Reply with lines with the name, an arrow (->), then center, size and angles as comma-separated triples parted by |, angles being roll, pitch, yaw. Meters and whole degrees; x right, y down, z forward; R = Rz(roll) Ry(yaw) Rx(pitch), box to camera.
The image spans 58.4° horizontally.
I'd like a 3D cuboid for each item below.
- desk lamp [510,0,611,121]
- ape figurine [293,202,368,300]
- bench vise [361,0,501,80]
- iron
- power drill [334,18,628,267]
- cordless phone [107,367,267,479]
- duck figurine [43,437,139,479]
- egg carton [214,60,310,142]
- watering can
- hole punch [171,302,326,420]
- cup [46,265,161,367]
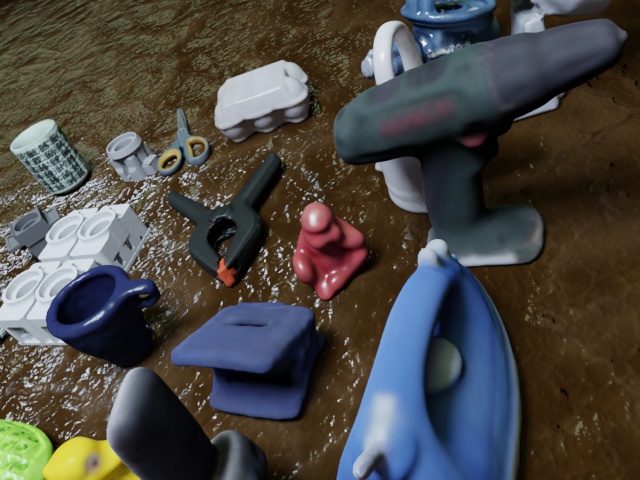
desk lamp -> 0.223, -0.249, 0.633 | 0.203, 0.214, 0.118 | -17, 41, 11
ape figurine -> 0.005, 0.002, 0.574 | 0.077, 0.092, 0.076 | -13, 42, 15
bench vise -> 0.138, -0.286, 0.711 | 0.121, 0.220, 0.208 | 16, 56, 38
iron -> 0.077, 0.085, 0.411 | 0.118, 0.142, 0.258 | -1, 46, 26
power drill -> 0.136, -0.072, 0.495 | 0.229, 0.209, 0.075 | -5, 45, 23
cordless phone -> -0.095, 0.180, 0.366 | 0.094, 0.185, 0.147 | -13, 42, 16
duck figurine -> -0.191, 0.199, 0.472 | 0.104, 0.086, 0.077 | -33, 41, -8
egg carton -> -0.086, -0.210, 0.864 | 0.150, 0.070, 0.107 | -17, 41, 11
watering can -> 0.103, -0.132, 0.586 | 0.172, 0.194, 0.101 | -15, 42, 13
hole punch -> -0.062, 0.094, 0.513 | 0.108, 0.091, 0.101 | -2, 46, 26
cup -> -0.205, 0.083, 0.595 | 0.117, 0.095, 0.091 | -17, 41, 11
